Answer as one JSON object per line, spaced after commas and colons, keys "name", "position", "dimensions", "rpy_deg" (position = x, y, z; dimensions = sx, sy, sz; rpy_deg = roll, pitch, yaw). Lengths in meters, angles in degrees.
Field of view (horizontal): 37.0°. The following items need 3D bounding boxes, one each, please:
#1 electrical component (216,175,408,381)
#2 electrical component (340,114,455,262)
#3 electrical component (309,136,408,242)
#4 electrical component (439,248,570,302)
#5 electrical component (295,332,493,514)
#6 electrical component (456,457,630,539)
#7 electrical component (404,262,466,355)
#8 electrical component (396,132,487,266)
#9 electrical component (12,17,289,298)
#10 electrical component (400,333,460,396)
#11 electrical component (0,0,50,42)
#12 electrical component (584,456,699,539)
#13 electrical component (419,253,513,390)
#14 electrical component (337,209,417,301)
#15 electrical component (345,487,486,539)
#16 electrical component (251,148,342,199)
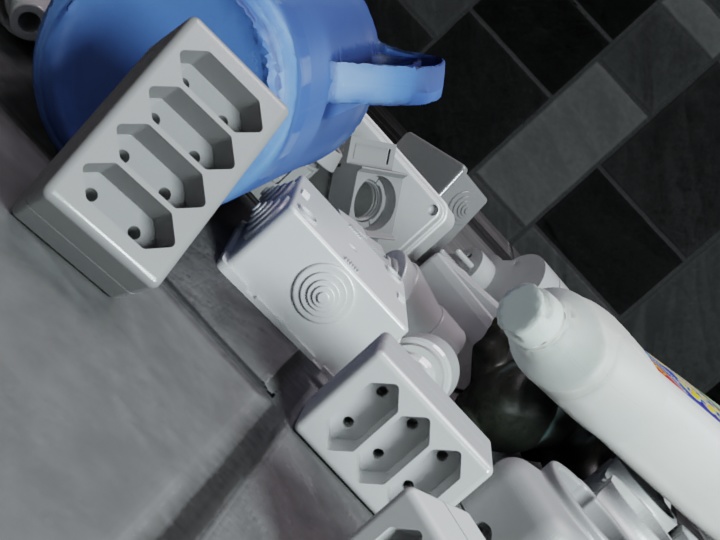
{"name": "electrical component", "position": [-0.020, 0.003, 0.543], "dimensions": [0.099, 0.048, 0.099], "rpy_deg": [47, 11, -11]}
{"name": "electrical component", "position": [0.006, -0.055, 0.788], "dimensions": [0.113, 0.078, 0.057], "rpy_deg": [50, 7, 12]}
{"name": "electrical component", "position": [-0.008, -0.050, 0.724], "dimensions": [0.042, 0.081, 0.064], "rpy_deg": [5, 9, -43]}
{"name": "electrical component", "position": [0.089, 0.009, 0.821], "dimensions": [0.073, 0.052, 0.138], "rpy_deg": [45, -24, -28]}
{"name": "electrical component", "position": [0.016, 0.064, 0.450], "dimensions": [0.065, 0.047, 0.076], "rpy_deg": [47, 10, -2]}
{"name": "electrical component", "position": [0.078, 0.121, 0.453], "dimensions": [0.095, 0.059, 0.053], "rpy_deg": [38, 14, -44]}
{"name": "electrical component", "position": [0.038, 0.032, 0.692], "dimensions": [0.065, 0.044, 0.044], "rpy_deg": [49, 8, -25]}
{"name": "electrical component", "position": [0.046, -0.056, 0.901], "dimensions": [0.048, 0.099, 0.100], "rpy_deg": [44, -2, -40]}
{"name": "electrical component", "position": [-0.080, -0.035, 0.379], "dimensions": [0.047, 0.083, 0.076], "rpy_deg": [44, -28, -21]}
{"name": "electrical component", "position": [0.028, 0.055, 0.557], "dimensions": [0.040, 0.040, 0.078], "rpy_deg": [49, 10, 8]}
{"name": "electrical component", "position": [-0.150, -0.126, 0.499], "dimensions": [0.048, 0.048, 0.062], "rpy_deg": [42, 18, -30]}
{"name": "electrical component", "position": [0.154, 0.168, 0.594], "dimensions": [0.105, 0.060, 0.186], "rpy_deg": [50, 10, 12]}
{"name": "electrical component", "position": [0.067, 0.032, 0.754], "dimensions": [0.096, 0.061, 0.062], "rpy_deg": [52, 11, 26]}
{"name": "electrical component", "position": [0.000, 0.000, 0.643], "dimensions": [0.055, 0.048, 0.066], "rpy_deg": [35, 14, -24]}
{"name": "electrical component", "position": [0.031, 0.112, 0.323], "dimensions": [0.077, 0.047, 0.065], "rpy_deg": [36, 15, -50]}
{"name": "electrical component", "position": [-0.045, -0.069, 0.689], "dimensions": [0.048, 0.055, 0.066], "rpy_deg": [47, 10, -3]}
